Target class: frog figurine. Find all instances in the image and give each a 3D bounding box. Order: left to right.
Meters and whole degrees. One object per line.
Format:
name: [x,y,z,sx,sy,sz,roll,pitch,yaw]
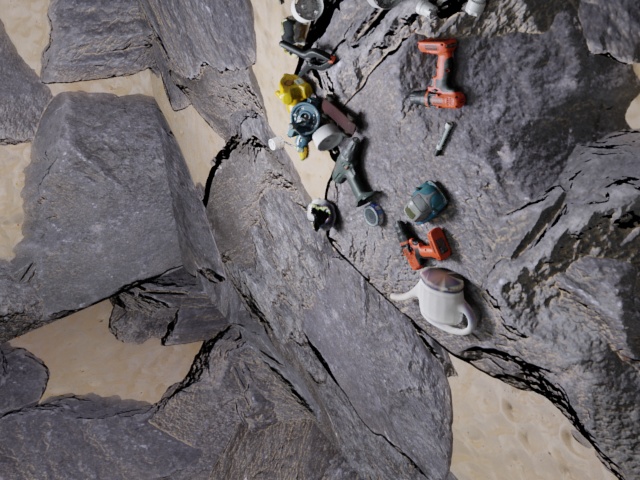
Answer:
frog figurine: [0.006,-0.108,2.137,0.137,0.122,0.160,60,-174,-5]

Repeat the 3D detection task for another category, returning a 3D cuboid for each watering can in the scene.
watering can: [0.368,0.187,1.719,0.351,0.105,0.220,24,130,41]
